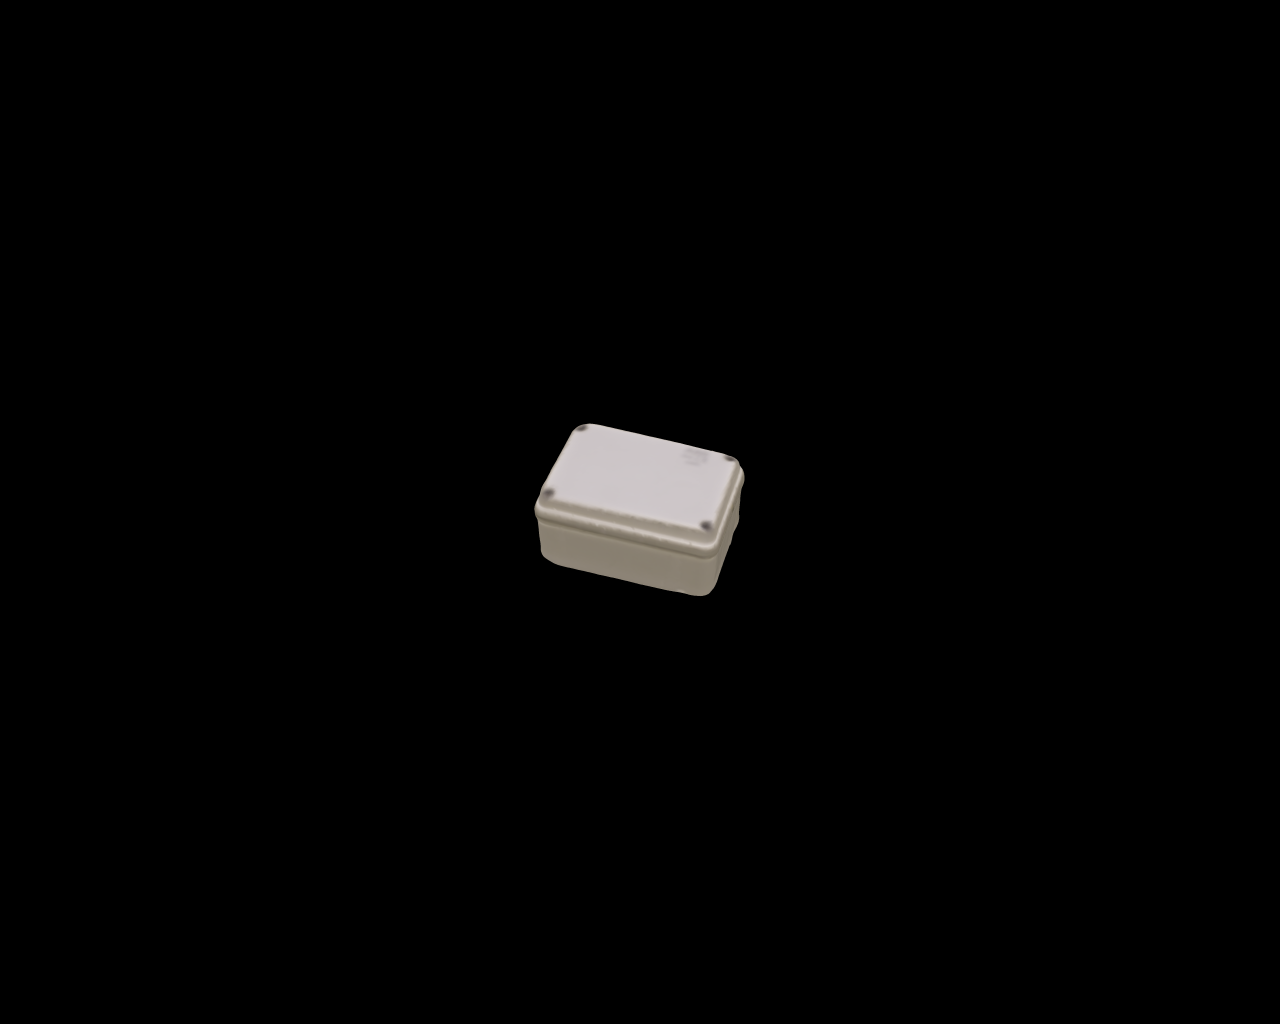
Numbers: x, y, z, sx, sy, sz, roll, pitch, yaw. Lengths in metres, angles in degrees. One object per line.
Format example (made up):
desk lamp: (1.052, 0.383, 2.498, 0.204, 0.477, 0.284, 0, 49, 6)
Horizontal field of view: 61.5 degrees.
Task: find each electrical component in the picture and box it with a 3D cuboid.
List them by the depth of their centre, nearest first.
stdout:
electrical component: (0.001, -0.003, 0.650, 0.113, 0.057, 0.078, 13, 47, 12)
